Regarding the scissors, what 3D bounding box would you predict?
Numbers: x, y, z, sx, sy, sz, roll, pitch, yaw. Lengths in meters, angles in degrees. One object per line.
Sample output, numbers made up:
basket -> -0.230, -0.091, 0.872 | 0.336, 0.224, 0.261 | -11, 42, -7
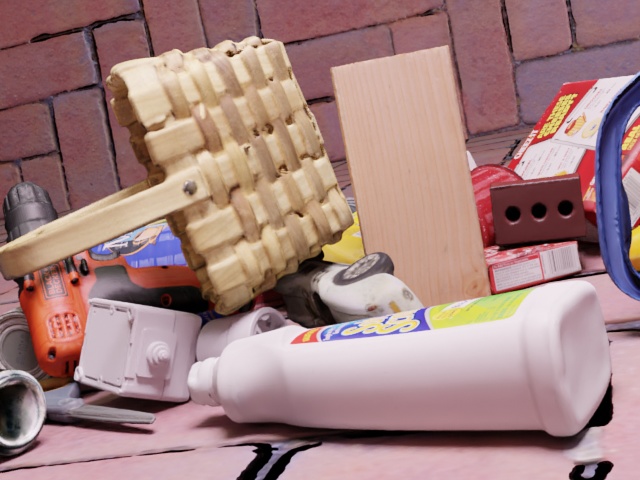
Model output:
scissors -> -0.170, 0.115, 0.762 | 0.202, 0.016, 0.096 | -7, 9, 29

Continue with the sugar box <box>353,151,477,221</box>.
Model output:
sugar box -> 0.082, -0.029, 1.081 | 0.094, 0.048, 0.175 | -19, 14, 46

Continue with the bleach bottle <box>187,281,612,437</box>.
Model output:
bleach bottle -> 0.029, 0.075, 0.606 | 0.251, 0.068, 0.102 | -10, 7, 29

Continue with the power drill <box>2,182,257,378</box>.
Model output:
power drill -> -0.155, 0.016, 0.866 | 0.187, 0.184, 0.057 | -11, -34, -19

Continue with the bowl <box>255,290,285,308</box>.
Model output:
bowl -> -0.065, 0.031, 1.083 | 0.162, 0.055, 0.162 | -11, 8, 1

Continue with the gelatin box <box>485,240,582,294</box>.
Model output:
gelatin box -> 0.166, 0.020, 0.916 | 0.089, 0.030, 0.073 | -13, 7, -18

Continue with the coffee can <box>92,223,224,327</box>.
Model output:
coffee can -> -0.150, 0.036, 0.984 | 0.140, 0.103, 0.102 | -9, 8, 14

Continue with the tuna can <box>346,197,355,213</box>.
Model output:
tuna can -> 0.017, -0.009, 1.145 | 0.086, 0.033, 0.086 | -21, 26, 11

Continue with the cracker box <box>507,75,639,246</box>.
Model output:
cracker box -> 0.274, -0.077, 1.039 | 0.164, 0.072, 0.214 | -54, 17, -8

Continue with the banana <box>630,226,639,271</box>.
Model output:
banana -> 0.296, -0.032, 0.896 | 0.037, 0.069, 0.197 | -22, 28, 56

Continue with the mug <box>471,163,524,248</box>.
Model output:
mug -> 0.141, -0.011, 1.018 | 0.081, 0.093, 0.117 | -25, -16, -43

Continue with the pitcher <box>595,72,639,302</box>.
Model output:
pitcher -> 0.262, -0.073, 0.659 | 0.149, 0.243, 0.145 | -9, 2, -34

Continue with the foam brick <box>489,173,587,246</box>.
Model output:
foam brick -> 0.188, -0.027, 0.919 | 0.078, 0.053, 0.051 | -7, 6, 11

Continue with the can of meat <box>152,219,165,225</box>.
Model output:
can of meat -> -0.156, 0.016, 1.209 | 0.058, 0.084, 0.102 | -8, 8, 25

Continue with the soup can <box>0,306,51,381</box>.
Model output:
soup can -> -0.229, 0.081, 0.902 | 0.068, 0.068, 0.102 | -9, 8, 14

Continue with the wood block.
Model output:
wood block -> 0.071, -0.040, 0.833 | 0.091, 0.206, 0.090 | -11, 8, 3

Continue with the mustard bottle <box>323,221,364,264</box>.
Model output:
mustard bottle -> -0.006, 0.002, 0.976 | 0.192, 0.058, 0.096 | 20, 23, 34
